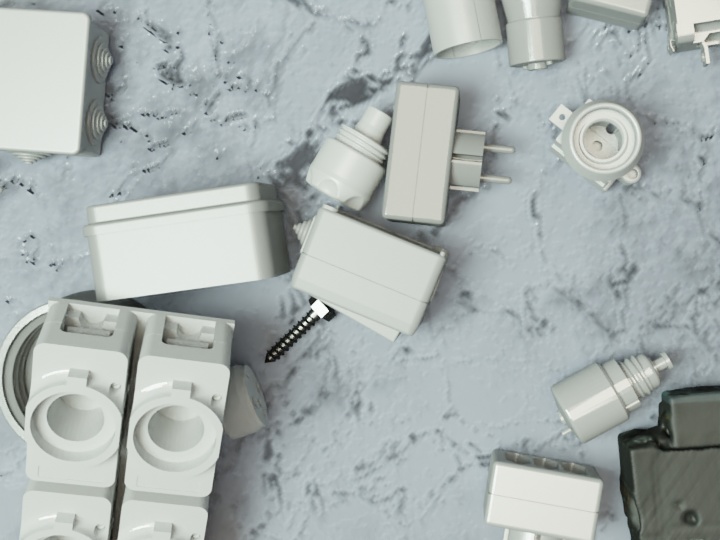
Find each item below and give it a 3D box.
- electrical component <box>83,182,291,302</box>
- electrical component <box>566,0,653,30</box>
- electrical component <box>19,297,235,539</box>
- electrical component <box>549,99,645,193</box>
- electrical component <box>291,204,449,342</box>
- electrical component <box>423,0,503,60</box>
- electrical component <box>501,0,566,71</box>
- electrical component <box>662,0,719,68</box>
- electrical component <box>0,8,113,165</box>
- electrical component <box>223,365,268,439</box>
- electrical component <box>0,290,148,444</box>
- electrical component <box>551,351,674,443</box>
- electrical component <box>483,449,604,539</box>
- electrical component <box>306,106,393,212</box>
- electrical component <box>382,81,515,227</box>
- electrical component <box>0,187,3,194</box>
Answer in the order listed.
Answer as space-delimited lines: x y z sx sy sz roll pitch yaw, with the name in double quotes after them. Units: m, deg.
-0.105 -0.018 0.664 0.113 0.078 0.057 -8 92 6 "electrical component"
0.157 -0.187 0.638 0.047 0.077 0.065 16 92 6 "electrical component"
-0.139 0.118 0.629 0.105 0.060 0.186 8 115 -9 "electrical component"
0.145 -0.076 0.650 0.066 0.055 0.048 39 94 4 "electrical component"
0.000 0.000 0.661 0.096 0.062 0.061 22 95 5 "electrical component"
0.059 -0.176 0.664 0.043 0.043 0.081 -11 89 6 "electrical component"
0.107 -0.156 0.662 0.044 0.044 0.065 -5 94 6 "electrical component"
0.216 -0.159 0.649 0.064 0.042 0.081 -7 88 7 "electrical component"
-0.211 -0.118 0.689 0.100 0.048 0.099 5 91 6 "electrical component"
-0.091 0.088 0.679 0.055 0.045 0.045 -20 88 5 "electrical component"
-0.177 0.067 0.680 0.108 0.060 0.108 0 90 6 "electrical component"
0.154 0.074 0.657 0.078 0.040 0.040 -30 87 5 "electrical component"
0.108 0.156 0.658 0.066 0.047 0.076 9 91 6 "electrical component"
-0.002 -0.072 0.671 0.043 0.043 0.062 30 93 5 "electrical component"
0.057 -0.068 0.663 0.076 0.047 0.083 7 91 6 "electrical component"
-0.271 -0.049 0.697 0.079 0.044 0.077 -19 88 5 "electrical component"
